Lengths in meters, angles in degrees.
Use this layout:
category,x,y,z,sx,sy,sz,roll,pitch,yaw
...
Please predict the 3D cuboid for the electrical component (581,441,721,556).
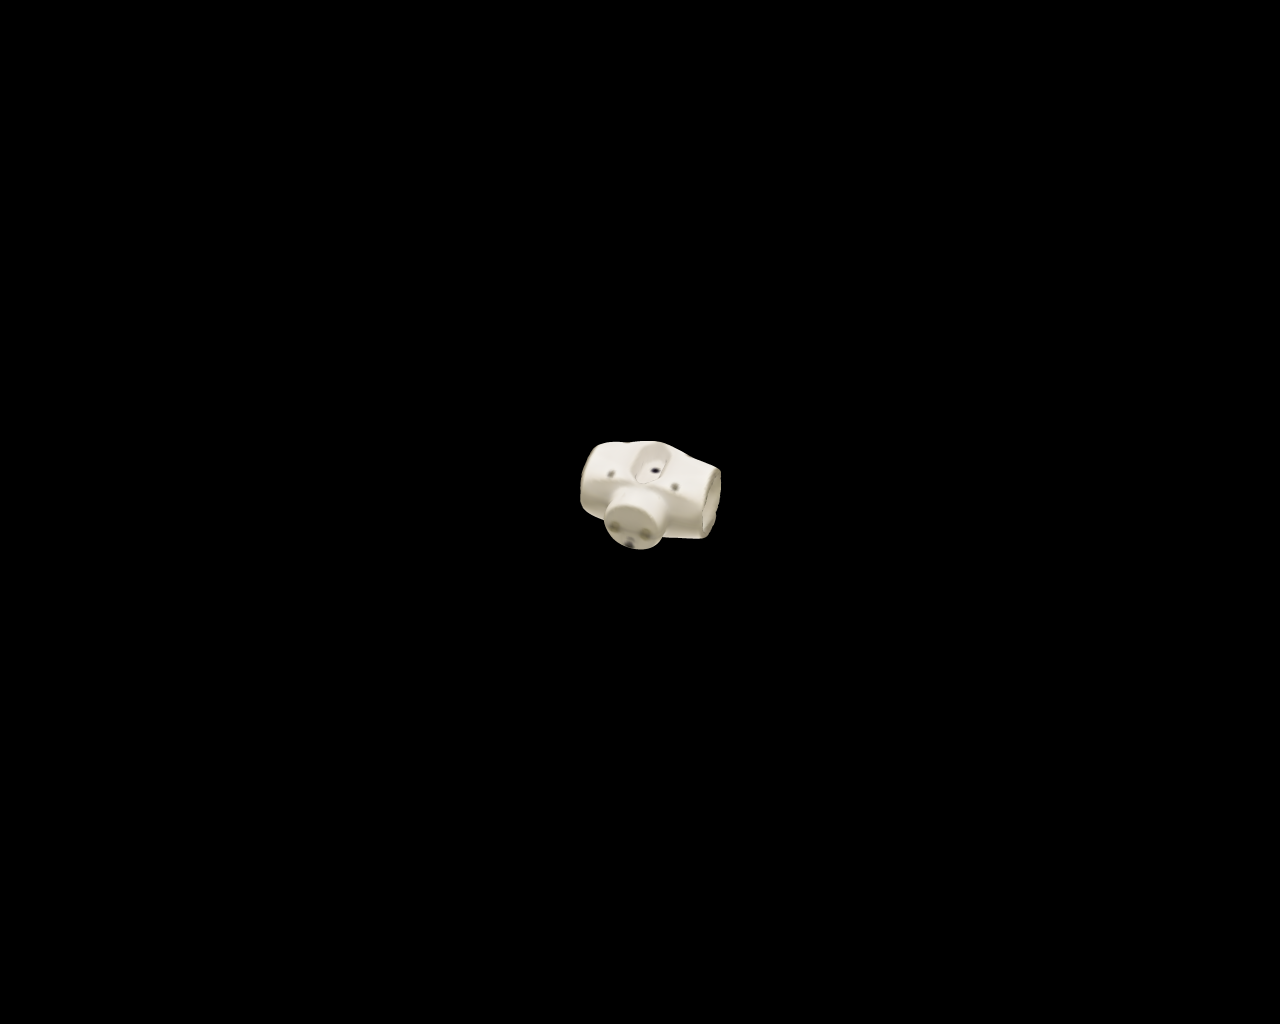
category,x,y,z,sx,sy,sz,roll,pitch,yaw
electrical component,0.001,-0.003,0.650,0.077,0.043,0.079,14,44,15
